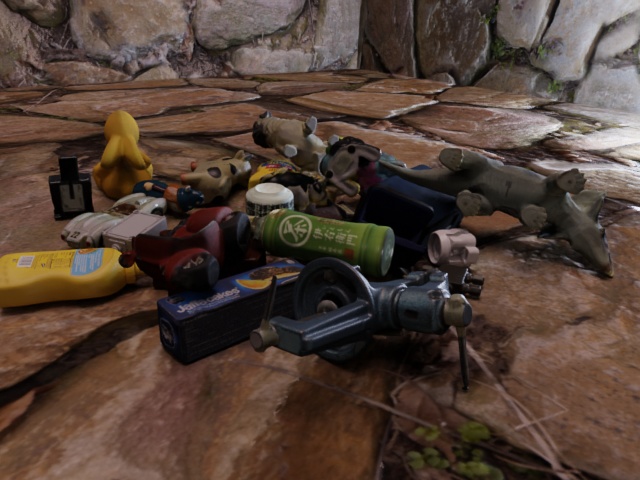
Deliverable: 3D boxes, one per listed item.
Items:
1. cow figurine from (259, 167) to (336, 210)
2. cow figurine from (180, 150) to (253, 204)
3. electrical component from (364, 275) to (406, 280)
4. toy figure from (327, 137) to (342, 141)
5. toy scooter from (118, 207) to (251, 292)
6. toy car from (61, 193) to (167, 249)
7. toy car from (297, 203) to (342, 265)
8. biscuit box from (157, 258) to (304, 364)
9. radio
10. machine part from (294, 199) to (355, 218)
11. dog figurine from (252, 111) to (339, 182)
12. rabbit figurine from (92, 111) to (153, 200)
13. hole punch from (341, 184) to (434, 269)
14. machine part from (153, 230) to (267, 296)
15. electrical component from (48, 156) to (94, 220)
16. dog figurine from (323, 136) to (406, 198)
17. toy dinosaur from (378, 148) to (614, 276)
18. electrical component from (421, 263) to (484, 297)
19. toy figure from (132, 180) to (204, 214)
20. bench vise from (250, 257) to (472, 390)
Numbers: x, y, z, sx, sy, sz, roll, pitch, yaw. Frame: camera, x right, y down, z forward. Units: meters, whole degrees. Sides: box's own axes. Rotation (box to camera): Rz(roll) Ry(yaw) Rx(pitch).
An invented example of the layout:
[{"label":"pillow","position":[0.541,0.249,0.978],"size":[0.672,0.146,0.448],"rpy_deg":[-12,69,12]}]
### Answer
[{"label":"cow figurine","position":[-0.043,-0.099,1.049],"size":[0.167,0.098,0.068],"rpy_deg":[-15,23,-34]},{"label":"cow figurine","position":[-0.208,-0.135,1.135],"size":[0.127,0.085,0.195],"rpy_deg":[-3,21,3]},{"label":"electrical component","position":[0.084,0.075,0.724],"size":[0.102,0.045,0.078],"rpy_deg":[11,24,20]},{"label":"toy figure","position":[0.023,-0.190,1.271],"size":[0.082,0.089,0.180],"rpy_deg":[20,26,19]},{"label":"toy scooter","position":[-0.175,0.009,0.693],"size":[0.135,0.075,0.184],"rpy_deg":[1,25,13]},{"label":"toy car","position":[-0.347,-0.033,0.921],"size":[0.074,0.056,0.202],"rpy_deg":[12,25,22]},{"label":"toy car","position":[-0.002,-0.003,0.885],"size":[0.089,0.053,0.202],"rpy_deg":[20,24,2]},{"label":"biscuit box","position":[-0.098,0.082,0.673],"size":[0.202,0.062,0.059],"rpy_deg":[-17,29,-37]},{"label":"radio","position":[0.173,-0.058,0.966],"size":[0.131,0.073,0.229],"rpy_deg":[35,37,22]},{"label":"machine part","position":[0.007,-0.048,1.011],"size":[0.139,0.039,0.084],"rpy_deg":[-10,34,-30]},{"label":"dog figurine","position":[-0.051,-0.200,1.172],"size":[0.121,0.172,0.191],"rpy_deg":[-43,33,-11]},{"label":"rabbit figurine","position":[-0.408,-0.173,1.095],"size":[0.122,0.173,0.162],"rpy_deg":[0,19,-15]},{"label":"hole punch","position":[0.100,-0.004,0.814],"size":[0.142,0.115,0.092],"rpy_deg":[20,49,-3]},{"label":"machine part","position":[-0.163,0.027,0.802],"size":[0.179,0.056,0.179],"rpy_deg":[3,25,-1]},{"label":"electrical component","position":[-0.460,-0.100,0.988],"size":[0.075,0.119,0.048],"rpy_deg":[-11,27,-22]},{"label":"dog figurine","position":[0.097,-0.147,1.126],"size":[0.191,0.108,0.219],"rpy_deg":[25,13,-4]},{"label":"toy dinosaur","position":[0.313,-0.080,0.912],"size":[0.405,0.131,0.192],"rpy_deg":[25,6,22]},{"label":"electrical component","position":[0.194,0.059,0.799],"size":[0.094,0.021,0.063],"rpy_deg":[12,26,20]},{"label":"toy figure","position":[-0.290,-0.081,1.031],"size":[0.155,0.057,0.064],"rpy_deg":[11,2,28]},{"label":"bench vise","position":[0.036,0.085,0.584],"size":[0.224,0.128,0.240],"rpy_deg":[16,17,40]}]
